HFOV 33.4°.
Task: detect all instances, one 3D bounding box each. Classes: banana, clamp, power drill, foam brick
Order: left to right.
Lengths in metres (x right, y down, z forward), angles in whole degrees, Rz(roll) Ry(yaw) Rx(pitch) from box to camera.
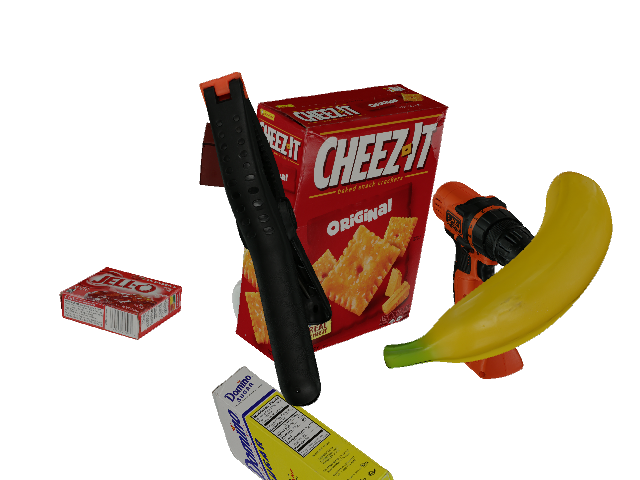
[{"bbox_3d":[-0.089,-0.091,1.149,0.078,0.051,0.053,5,30,-4],"label":"foam brick"},{"bbox_3d":[-0.033,-0.008,0.718,0.036,0.210,0.164,-16,6,6],"label":"clamp"},{"bbox_3d":[0.176,0.046,1.116,0.057,0.188,0.184,-11,25,-15],"label":"power drill"},{"bbox_3d":[0.112,0.009,0.558,0.070,0.037,0.197,13,36,37],"label":"banana"}]

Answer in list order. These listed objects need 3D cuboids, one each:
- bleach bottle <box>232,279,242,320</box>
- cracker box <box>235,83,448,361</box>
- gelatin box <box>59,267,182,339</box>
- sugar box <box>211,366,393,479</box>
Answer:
[{"bbox_3d":[-0.015,0.017,1.307,0.103,0.068,0.250,6,33,18],"label":"bleach bottle"},{"bbox_3d":[0.018,-0.016,0.919,0.163,0.214,0.072,-14,33,-39],"label":"cracker box"},{"bbox_3d":[-0.187,0.057,1.002,0.089,0.030,0.073,14,23,22],"label":"gelatin box"},{"bbox_3d":[-0.013,0.185,0.886,0.176,0.093,0.048,27,53,37],"label":"sugar box"}]
